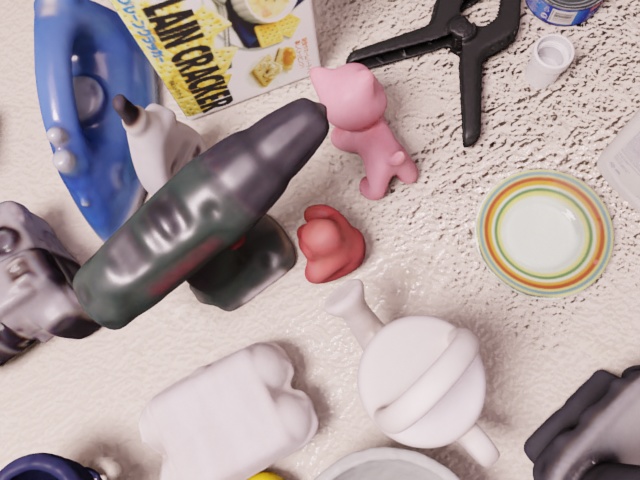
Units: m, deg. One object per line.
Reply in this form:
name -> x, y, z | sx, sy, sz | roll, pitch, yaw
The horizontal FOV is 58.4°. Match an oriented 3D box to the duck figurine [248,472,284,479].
duck figurine -> -0.065, 0.250, 0.483 | 0.077, 0.086, 0.104 | 36, 81, 12

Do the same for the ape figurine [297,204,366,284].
ape figurine -> 0.005, 0.002, 0.538 | 0.076, 0.092, 0.078 | 18, 78, 9

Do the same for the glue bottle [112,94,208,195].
glue bottle -> -0.150, -0.089, 0.530 | 0.037, 0.173, 0.078 | 21, 78, 10

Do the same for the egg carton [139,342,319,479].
egg carton -> -0.083, 0.162, 0.515 | 0.150, 0.069, 0.107 | -29, 75, -3

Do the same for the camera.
camera -> -0.304, 0.054, 0.542 | 0.137, 0.101, 0.143 | -38, 76, -6

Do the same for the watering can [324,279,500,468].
watering can -> 0.072, 0.107, 0.454 | 0.172, 0.194, 0.101 | 24, 79, 10

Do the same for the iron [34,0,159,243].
iron -> -0.235, -0.131, 0.563 | 0.118, 0.141, 0.258 | -10, 75, 2

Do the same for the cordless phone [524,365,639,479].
cordless phone -> 0.242, 0.163, 0.432 | 0.094, 0.185, 0.148 | 42, 82, 13

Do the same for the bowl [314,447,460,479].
bowl -> 0.057, 0.257, 0.478 | 0.167, 0.075, 0.167 | -1, 76, 4

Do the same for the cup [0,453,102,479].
cup -> -0.213, 0.225, 0.495 | 0.117, 0.095, 0.091 | -15, 75, 0

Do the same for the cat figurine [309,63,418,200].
cat figurine -> 0.044, -0.114, 0.551 | 0.067, 0.118, 0.127 | -32, 76, -4

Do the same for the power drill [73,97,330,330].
power drill -> -0.082, -0.007, 0.486 | 0.230, 0.208, 0.075 | -38, 76, -6
